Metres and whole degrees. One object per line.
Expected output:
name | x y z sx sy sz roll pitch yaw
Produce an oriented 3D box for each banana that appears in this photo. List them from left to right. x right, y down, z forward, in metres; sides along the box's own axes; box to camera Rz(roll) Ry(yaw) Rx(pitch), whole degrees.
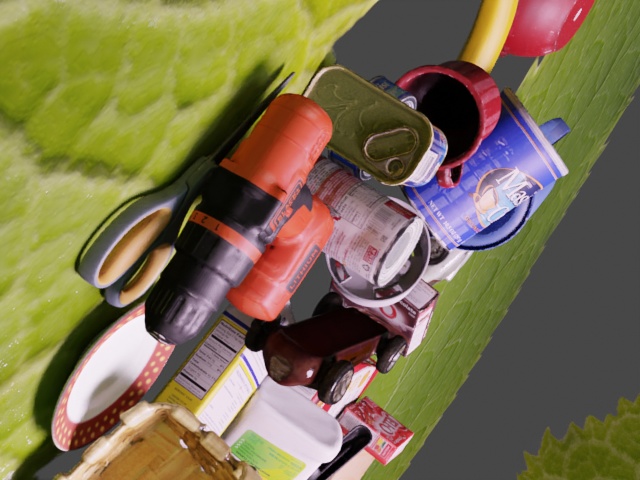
banana | 0.148 -0.179 1.027 0.069 0.037 0.198 -22 142 -62

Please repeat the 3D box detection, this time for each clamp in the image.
clamp | -0.035 0.275 1.133 0.210 0.036 0.164 -48 164 25

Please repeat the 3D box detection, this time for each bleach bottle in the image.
bleach bottle | -0.091 0.249 1.019 0.251 0.102 0.068 -52 -173 21

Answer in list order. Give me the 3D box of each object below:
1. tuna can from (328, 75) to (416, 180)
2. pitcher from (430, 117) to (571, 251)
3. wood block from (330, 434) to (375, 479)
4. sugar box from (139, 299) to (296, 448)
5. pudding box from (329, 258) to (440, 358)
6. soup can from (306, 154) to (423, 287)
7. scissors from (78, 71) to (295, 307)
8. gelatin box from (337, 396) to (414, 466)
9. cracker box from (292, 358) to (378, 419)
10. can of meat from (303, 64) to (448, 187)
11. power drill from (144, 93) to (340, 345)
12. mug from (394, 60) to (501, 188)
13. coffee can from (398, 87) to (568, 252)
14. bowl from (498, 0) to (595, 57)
tuna can | 0.045 -0.094 0.904 0.086 0.034 0.086 -49 162 -22
pitcher | 0.209 -0.078 1.218 0.242 0.149 0.145 -26 123 -66
wood block | 0.011 0.268 1.388 0.090 0.091 0.206 -55 164 -1
sugar box | -0.090 0.122 0.918 0.176 0.048 0.093 -54 162 -18
pudding box | 0.063 0.055 1.097 0.039 0.114 0.090 -42 158 -29
soup can | 0.025 -0.016 0.875 0.068 0.102 0.068 -49 161 -23
scissors | -0.083 -0.028 0.705 0.201 0.016 0.096 -45 161 -34
gelatin box | 0.063 0.216 1.218 0.030 0.073 0.089 -56 165 11
cracker box | -0.024 0.183 1.166 0.164 0.072 0.213 -55 164 2
can of meat | 0.043 -0.082 0.806 0.057 0.102 0.083 -59 165 8
power drill | -0.048 0.004 0.751 0.184 0.057 0.187 -56 170 -9
mug | 0.116 -0.106 0.965 0.081 0.093 0.117 -35 120 -60
coffee can | 0.156 -0.069 1.050 0.140 0.103 0.102 -35 166 11
bowl | 0.255 -0.257 1.148 0.162 0.055 0.162 -49 162 -22
